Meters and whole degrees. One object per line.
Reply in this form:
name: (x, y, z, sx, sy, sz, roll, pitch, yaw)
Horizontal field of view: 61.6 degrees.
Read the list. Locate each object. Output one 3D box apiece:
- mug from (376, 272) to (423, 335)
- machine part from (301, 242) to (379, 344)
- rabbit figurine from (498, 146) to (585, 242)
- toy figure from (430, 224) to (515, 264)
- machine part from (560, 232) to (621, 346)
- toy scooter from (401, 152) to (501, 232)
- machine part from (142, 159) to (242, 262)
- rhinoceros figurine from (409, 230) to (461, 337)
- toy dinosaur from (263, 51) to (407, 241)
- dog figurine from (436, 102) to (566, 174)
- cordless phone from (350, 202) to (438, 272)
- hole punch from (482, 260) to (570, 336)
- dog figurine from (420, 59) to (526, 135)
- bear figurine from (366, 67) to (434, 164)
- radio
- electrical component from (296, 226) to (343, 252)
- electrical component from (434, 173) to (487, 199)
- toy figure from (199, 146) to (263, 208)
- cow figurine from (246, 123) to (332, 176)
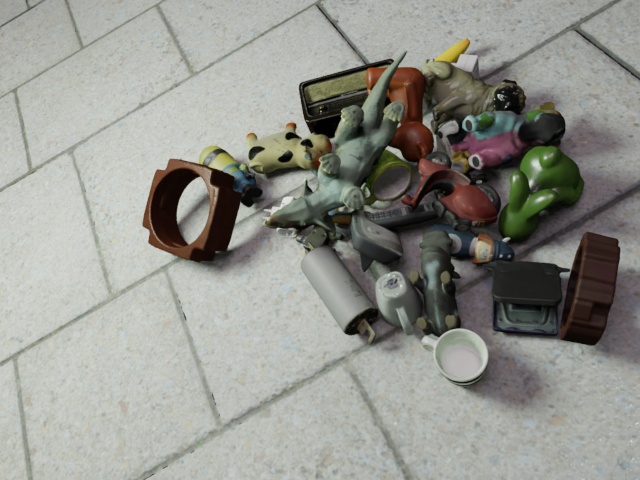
mug: (0.137, 0.111, 0.954, 0.081, 0.107, 0.109, -16, 57, 12)
machine part: (0.035, 0.092, 1.015, 0.079, 0.079, 0.243, -35, 56, -2)
rabbit figurine: (0.387, -0.072, 0.960, 0.121, 0.159, 0.170, 32, 91, 20)
toy figure: (0.277, 0.012, 0.990, 0.155, 0.064, 0.058, 17, 48, 31)
machine part: (0.422, 0.078, 0.840, 0.056, 0.179, 0.179, 13, 67, 22)
toy scooter: (0.229, -0.076, 0.981, 0.135, 0.075, 0.184, -34, 64, -23)
machine part: (-0.277, -0.065, 1.163, 0.201, 0.087, 0.201, 17, 93, 30)
rhinoceros figurine: (0.211, 0.076, 0.940, 0.073, 0.112, 0.190, -11, 77, 32)
toy dinosaur: (0.059, -0.156, 1.028, 0.131, 0.192, 0.405, 35, 77, -6)
dog figurine: (0.363, -0.204, 1.052, 0.219, 0.192, 0.108, -15, 97, -17)
cordless phone: (0.152, -0.019, 1.012, 0.184, 0.088, 0.147, -14, 23, 6)
hole punch: (0.349, 0.097, 0.913, 0.142, 0.092, 0.116, -1, 35, 21)
dog figurine: (0.316, -0.319, 1.122, 0.191, 0.121, 0.172, -13, 89, 6)
bear figurine: (0.164, -0.245, 1.096, 0.132, 0.120, 0.195, -2, 91, 8)
radio: (0.072, -0.319, 1.231, 0.230, 0.073, 0.131, -12, 60, 12)
electrical component: (-0.002, -0.003, 1.113, 0.094, 0.021, 0.063, 18, 69, 27)
electrical component: (0.277, -0.098, 1.057, 0.102, 0.045, 0.078, -3, 63, 17)
toy figure: (-0.206, -0.150, 1.223, 0.082, 0.089, 0.180, -37, 55, -12)
cow figurine: (-0.069, -0.196, 1.206, 0.195, 0.085, 0.127, -10, 54, 10)
